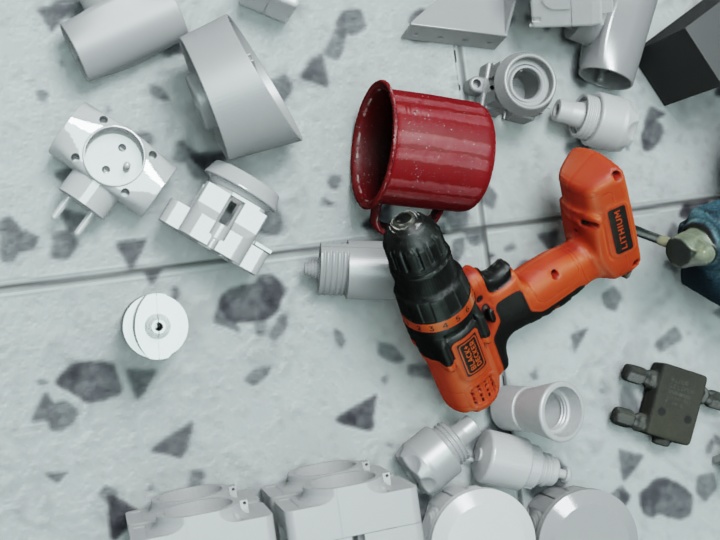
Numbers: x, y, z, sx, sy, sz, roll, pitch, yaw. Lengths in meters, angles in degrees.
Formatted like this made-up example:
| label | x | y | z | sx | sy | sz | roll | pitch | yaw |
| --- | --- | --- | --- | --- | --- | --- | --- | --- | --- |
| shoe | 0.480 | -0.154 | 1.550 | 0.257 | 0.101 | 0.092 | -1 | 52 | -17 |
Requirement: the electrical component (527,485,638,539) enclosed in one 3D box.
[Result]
| label | x | y | z | sx | sy | sz | roll | pitch | yaw |
| --- | --- | --- | --- | --- | --- | --- | --- | --- | --- |
| electrical component | 0.164 | 0.203 | 0.815 | 0.080 | 0.051 | 0.080 | 1 | 88 | -14 |

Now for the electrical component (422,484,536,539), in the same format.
| label | x | y | z | sx | sy | sz | roll | pitch | yaw |
| --- | --- | --- | --- | --- | --- | --- | --- | --- | --- |
| electrical component | 0.085 | 0.198 | 0.795 | 0.080 | 0.051 | 0.080 | 1 | 88 | -14 |

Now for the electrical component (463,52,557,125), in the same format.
| label | x | y | z | sx | sy | sz | roll | pitch | yaw |
| --- | --- | --- | --- | --- | --- | --- | --- | --- | --- |
| electrical component | 0.118 | -0.137 | 0.813 | 0.066 | 0.055 | 0.048 | 12 | 85 | -13 |

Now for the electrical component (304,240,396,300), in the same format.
| label | x | y | z | sx | sy | sz | roll | pitch | yaw |
| --- | --- | --- | --- | --- | --- | --- | --- | --- | --- |
| electrical component | 0.000 | 0.000 | 0.783 | 0.081 | 0.043 | 0.043 | 2 | 88 | -6 |

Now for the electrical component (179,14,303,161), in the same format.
| label | x | y | z | sx | sy | sz | roll | pitch | yaw |
| --- | --- | --- | --- | --- | --- | --- | --- | --- | --- |
| electrical component | -0.083 | -0.126 | 0.743 | 0.064 | 0.099 | 0.099 | -22 | 93 | -8 |

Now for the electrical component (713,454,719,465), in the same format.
| label | x | y | z | sx | sy | sz | roll | pitch | yaw |
| --- | --- | --- | --- | --- | --- | --- | --- | --- | --- |
| electrical component | 0.357 | 0.142 | 0.858 | 0.121 | 0.078 | 0.063 | 15 | 63 | -13 |

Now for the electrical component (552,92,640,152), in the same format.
| label | x | y | z | sx | sy | sz | roll | pitch | yaw |
| --- | --- | --- | --- | --- | --- | --- | --- | --- | --- |
| electrical component | 0.181 | -0.117 | 0.835 | 0.062 | 0.043 | 0.043 | 12 | 85 | -12 |

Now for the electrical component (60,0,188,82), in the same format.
| label | x | y | z | sx | sy | sz | roll | pitch | yaw |
| --- | --- | --- | --- | --- | --- | --- | --- | --- | --- |
| electrical component | -0.172 | -0.182 | 0.748 | 0.077 | 0.043 | 0.079 | -28 | 95 | -14 |

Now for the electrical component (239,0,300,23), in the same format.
| label | x | y | z | sx | sy | sz | roll | pitch | yaw |
| --- | --- | --- | --- | --- | --- | --- | --- | --- | --- |
| electrical component | -0.074 | -0.227 | 0.773 | 0.077 | 0.047 | 0.065 | 20 | 84 | -12 |

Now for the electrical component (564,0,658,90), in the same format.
| label | x | y | z | sx | sy | sz | roll | pitch | yaw |
| --- | --- | --- | --- | --- | --- | --- | --- | --- | --- |
| electrical component | 0.186 | -0.190 | 0.838 | 0.079 | 0.044 | 0.077 | 19 | 83 | -12 |

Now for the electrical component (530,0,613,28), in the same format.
| label | x | y | z | sx | sy | sz | roll | pitch | yaw |
| --- | --- | --- | --- | --- | --- | --- | --- | --- | --- |
| electrical component | 0.159 | -0.235 | 0.803 | 0.061 | 0.061 | 0.096 | 1 | 54 | 14 |

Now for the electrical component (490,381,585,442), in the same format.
| label | x | y | z | sx | sy | sz | roll | pitch | yaw |
| --- | --- | --- | --- | --- | --- | --- | --- | --- | --- |
| electrical component | 0.129 | 0.104 | 0.802 | 0.044 | 0.065 | 0.044 | 3 | 85 | -33 |

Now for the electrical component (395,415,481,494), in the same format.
| label | x | y | z | sx | sy | sz | roll | pitch | yaw |
| --- | --- | --- | --- | --- | --- | --- | --- | --- | --- |
| electrical component | 0.061 | 0.133 | 0.795 | 0.062 | 0.043 | 0.043 | -37 | 97 | -14 |

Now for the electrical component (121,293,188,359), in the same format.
| label | x | y | z | sx | sy | sz | roll | pitch | yaw |
| --- | --- | --- | --- | --- | --- | --- | --- | --- | --- |
| electrical component | -0.139 | 0.038 | 0.729 | 0.043 | 0.081 | 0.043 | 1 | 88 | -14 |

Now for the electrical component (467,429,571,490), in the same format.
| label | x | y | z | sx | sy | sz | roll | pitch | yaw |
| --- | --- | --- | --- | --- | --- | --- | --- | --- | --- |
| electrical component | 0.121 | 0.146 | 0.811 | 0.078 | 0.040 | 0.040 | 15 | 84 | -13 |

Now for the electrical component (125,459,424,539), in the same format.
| label | x | y | z | sx | sy | sz | roll | pitch | yaw |
| --- | --- | --- | --- | --- | --- | --- | --- | --- | --- |
| electrical component | -0.061 | 0.177 | 0.731 | 0.186 | 0.105 | 0.060 | -8 | 90 | -14 |

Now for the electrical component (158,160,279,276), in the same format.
| label | x | y | z | sx | sy | sz | roll | pitch | yaw |
| --- | --- | --- | --- | --- | --- | --- | --- | --- | --- |
| electrical component | -0.093 | -0.040 | 0.756 | 0.078 | 0.058 | 0.057 | 31 | 84 | -11 |

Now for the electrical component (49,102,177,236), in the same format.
| label | x | y | z | sx | sy | sz | roll | pitch | yaw |
| --- | --- | --- | --- | --- | --- | --- | --- | --- | --- |
| electrical component | -0.180 | -0.061 | 0.741 | 0.077 | 0.044 | 0.079 | 36 | 80 | -10 |
